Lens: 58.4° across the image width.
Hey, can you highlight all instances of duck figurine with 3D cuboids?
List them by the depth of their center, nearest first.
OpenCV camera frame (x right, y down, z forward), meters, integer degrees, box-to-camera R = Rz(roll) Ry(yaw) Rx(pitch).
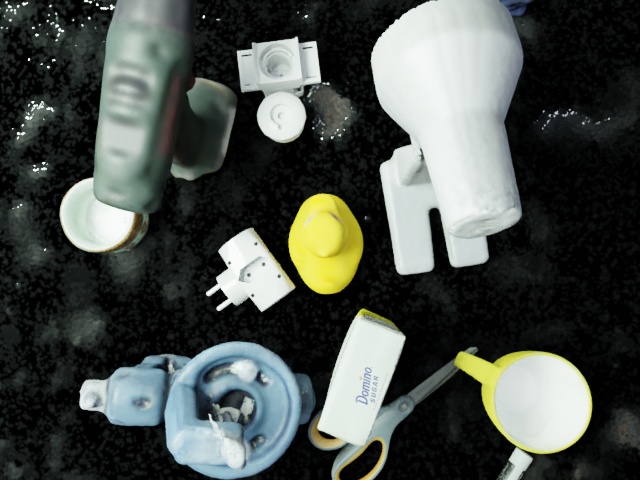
[{"bbox_3d":[0.005,0.002,0.570,0.077,0.086,0.105,-3,87,2],"label":"duck figurine"}]

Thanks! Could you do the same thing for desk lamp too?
[{"bbox_3d":[0.115,-0.075,0.507,0.118,0.213,0.203,-9,87,2],"label":"desk lamp"}]

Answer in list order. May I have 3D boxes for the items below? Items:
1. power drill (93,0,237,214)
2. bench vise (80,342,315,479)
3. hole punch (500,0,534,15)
[{"bbox_3d":[-0.135,-0.134,0.520,0.075,0.208,0.230,12,87,3],"label":"power drill"},{"bbox_3d":[-0.112,0.161,0.498,0.207,0.220,0.121,-13,86,1],"label":"bench vise"},{"bbox_3d":[0.177,-0.293,0.578,0.101,0.091,0.109,0,87,2],"label":"hole punch"}]
